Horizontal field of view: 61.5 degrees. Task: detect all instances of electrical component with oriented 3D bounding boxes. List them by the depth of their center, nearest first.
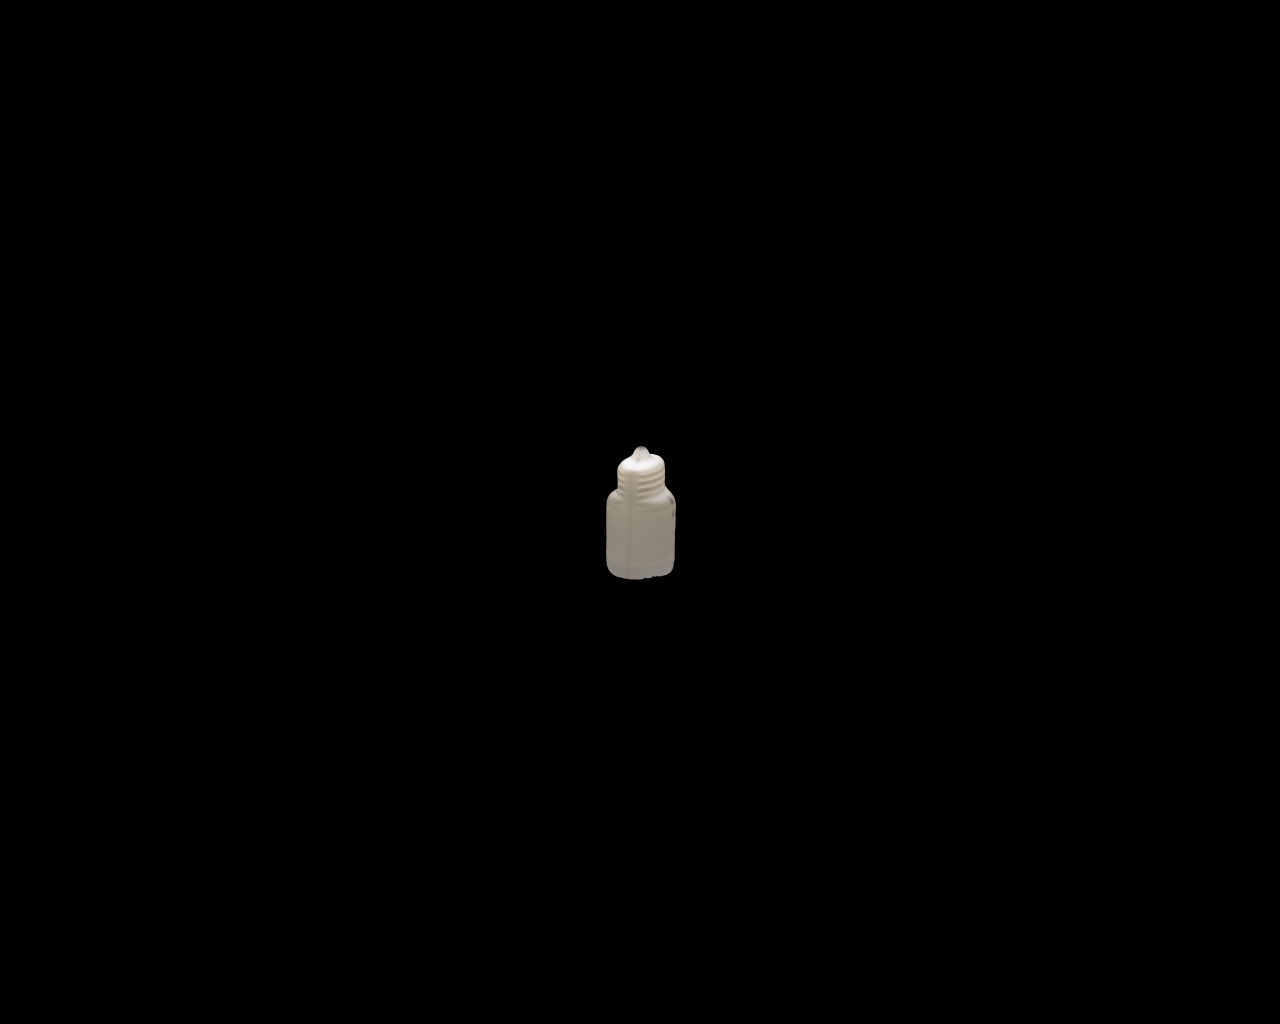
[{"bbox_3d":[0.001,-0.003,0.650,0.043,0.080,0.043,0,19,0],"label":"electrical component"}]
